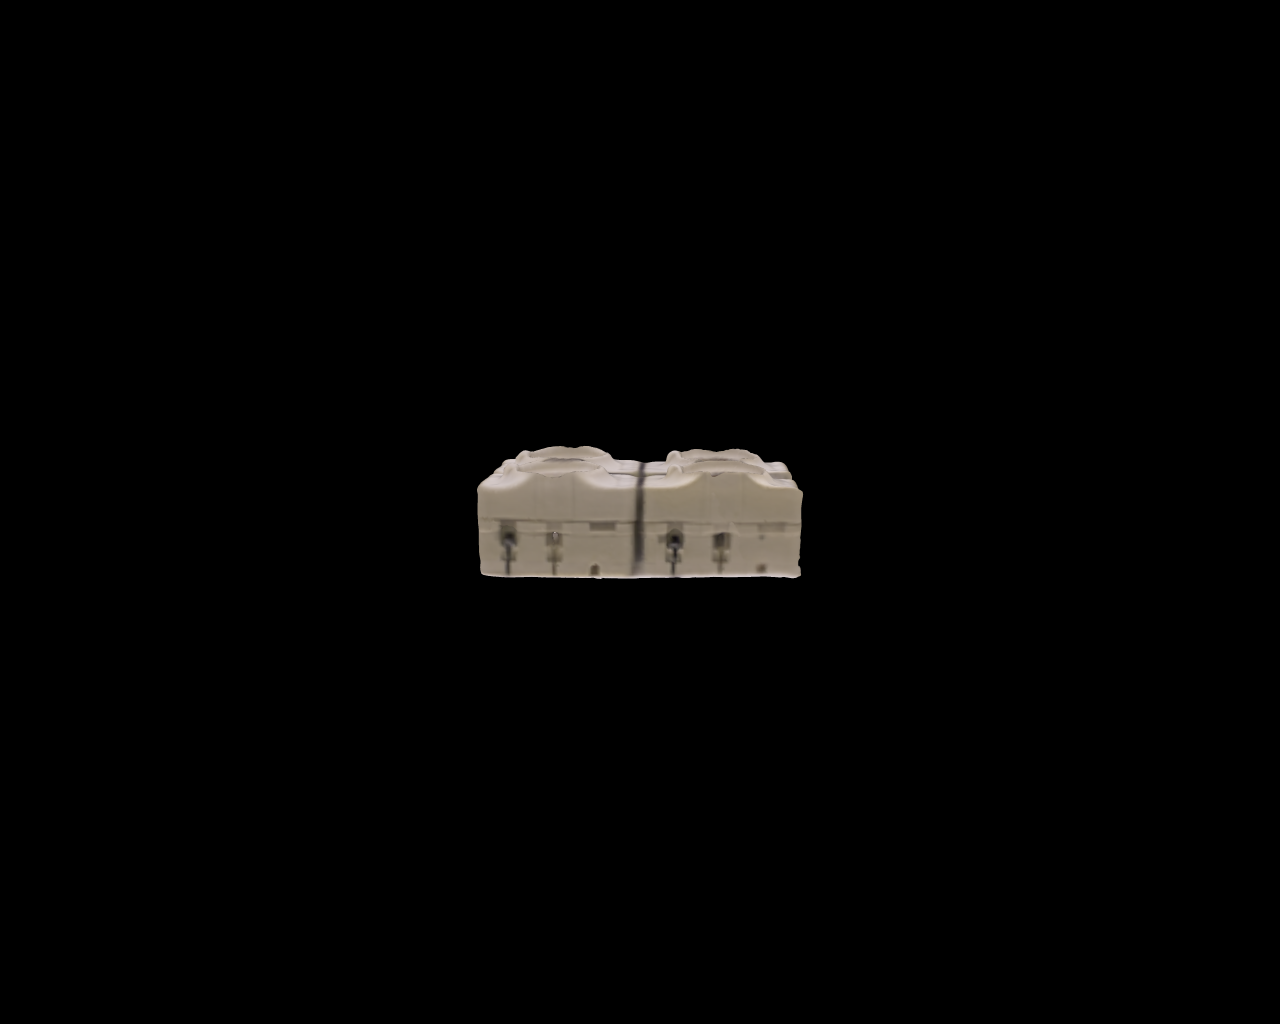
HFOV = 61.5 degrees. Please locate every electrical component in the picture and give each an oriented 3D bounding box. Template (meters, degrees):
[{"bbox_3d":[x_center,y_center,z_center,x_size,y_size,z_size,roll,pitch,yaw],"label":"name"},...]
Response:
[{"bbox_3d":[0.001,-0.003,0.650,0.186,0.060,0.105,0,12,2],"label":"electrical component"}]
